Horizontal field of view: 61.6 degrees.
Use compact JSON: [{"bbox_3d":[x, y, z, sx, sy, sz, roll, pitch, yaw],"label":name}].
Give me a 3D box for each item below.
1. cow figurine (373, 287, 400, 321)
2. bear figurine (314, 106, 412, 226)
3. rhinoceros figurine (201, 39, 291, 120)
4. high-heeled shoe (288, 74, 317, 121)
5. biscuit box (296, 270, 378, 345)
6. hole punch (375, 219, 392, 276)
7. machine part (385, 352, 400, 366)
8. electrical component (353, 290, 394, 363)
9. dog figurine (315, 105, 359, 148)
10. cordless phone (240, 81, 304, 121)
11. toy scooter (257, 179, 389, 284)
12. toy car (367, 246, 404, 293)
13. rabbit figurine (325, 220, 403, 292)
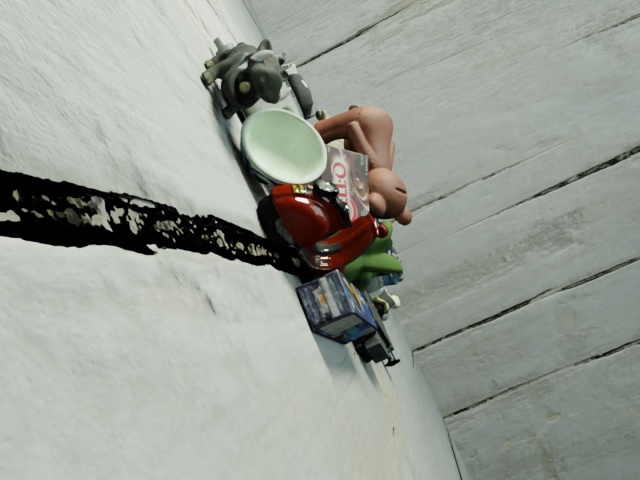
[{"bbox_3d":[0.108,0.107,1.243,0.167,0.068,0.098,50,8,20],"label":"cow figurine"},{"bbox_3d":[0.076,-0.113,0.881,0.120,0.132,0.196,7,73,-46],"label":"bear figurine"},{"bbox_3d":[-0.094,-0.218,0.722,0.073,0.112,0.190,64,-2,-30],"label":"rhinoceros figurine"},{"bbox_3d":[-0.056,-0.299,1.096,0.249,0.086,0.145,-109,-177,-54],"label":"high-heeled shoe"},{"bbox_3d":[0.030,0.098,0.740,0.202,0.059,0.063,48,18,-70],"label":"biscuit box"},{"bbox_3d":[0.068,0.005,0.979,0.092,0.116,0.142,69,14,-45],"label":"hole punch"},{"bbox_3d":[0.139,0.226,1.237,0.139,0.039,0.084,63,-2,4],"label":"machine part"},{"bbox_3d":[0.082,0.153,0.970,0.114,0.058,0.134,55,11,-46],"label":"electrical component"},{"bbox_3d":[0.034,-0.141,1.042,0.172,0.121,0.190,43,52,-38],"label":"dog figurine"},{"bbox_3d":[-0.086,-0.190,0.835,0.184,0.089,0.146,-93,159,-55],"label":"cordless phone"},{"bbox_3d":[0.012,-0.014,0.691,0.183,0.135,0.075,58,11,-41],"label":"toy scooter"},{"bbox_3d":[0.079,0.059,1.061,0.162,0.103,0.109,17,-39,31],"label":"toy car"},{"bbox_3d":[0.048,0.037,0.835,0.170,0.159,0.121,-20,95,-68],"label":"rabbit figurine"}]
